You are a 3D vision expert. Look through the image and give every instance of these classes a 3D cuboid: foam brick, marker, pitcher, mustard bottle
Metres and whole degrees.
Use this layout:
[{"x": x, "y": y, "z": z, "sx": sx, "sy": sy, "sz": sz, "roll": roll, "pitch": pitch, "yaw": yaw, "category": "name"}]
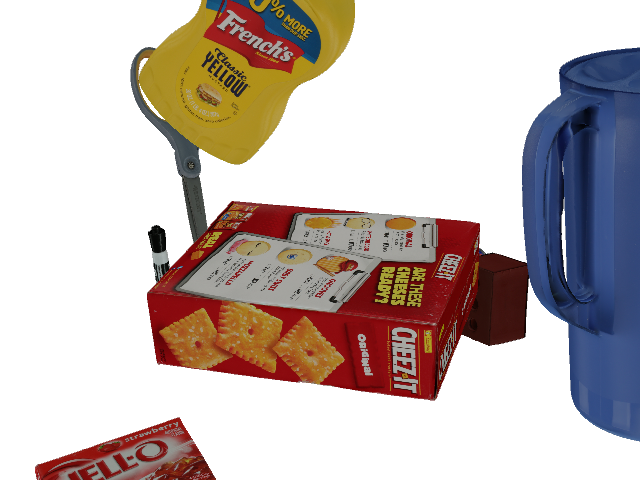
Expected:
[{"x": 0.168, "y": 0.057, "z": 1.050, "sx": 0.051, "sy": 0.078, "sz": 0.053, "roll": -11, "pitch": 19, "yaw": -35, "category": "foam brick"}, {"x": -0.175, "y": 0.040, "z": 1.188, "sx": 0.020, "sy": 0.121, "sz": 0.020, "roll": -4, "pitch": 24, "yaw": 2, "category": "marker"}, {"x": 0.209, "y": 0.005, "z": 0.679, "sx": 0.149, "sy": 0.243, "sz": 0.144, "roll": 3, "pitch": 21, "yaw": 16, "category": "pitcher"}, {"x": -0.034, "y": -0.137, "z": 0.681, "sx": 0.192, "sy": 0.096, "sz": 0.058, "roll": -44, "pitch": 7, "yaw": 39, "category": "mustard bottle"}]

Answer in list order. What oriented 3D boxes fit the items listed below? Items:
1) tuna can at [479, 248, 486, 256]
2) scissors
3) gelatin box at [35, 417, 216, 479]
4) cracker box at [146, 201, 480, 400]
[{"x": 0.184, "y": 0.047, "z": 1.272, "sx": 0.033, "sy": 0.086, "sz": 0.086, "roll": -31, "pitch": 8, "yaw": -14, "category": "tuna can"}, {"x": -0.099, "y": -0.076, "z": 0.919, "sx": 0.096, "sy": 0.202, "sz": 0.016, "roll": -24, "pitch": 0, "yaw": -29, "category": "scissors"}, {"x": -0.107, "y": 0.140, "z": 0.593, "sx": 0.089, "sy": 0.030, "sz": 0.073, "roll": -15, "pitch": 28, "yaw": -20, "category": "gelatin box"}, {"x": 0.001, "y": 0.040, "z": 0.810, "sx": 0.214, "sy": 0.072, "sz": 0.164, "roll": 6, "pitch": 28, "yaw": 17, "category": "cracker box"}]
